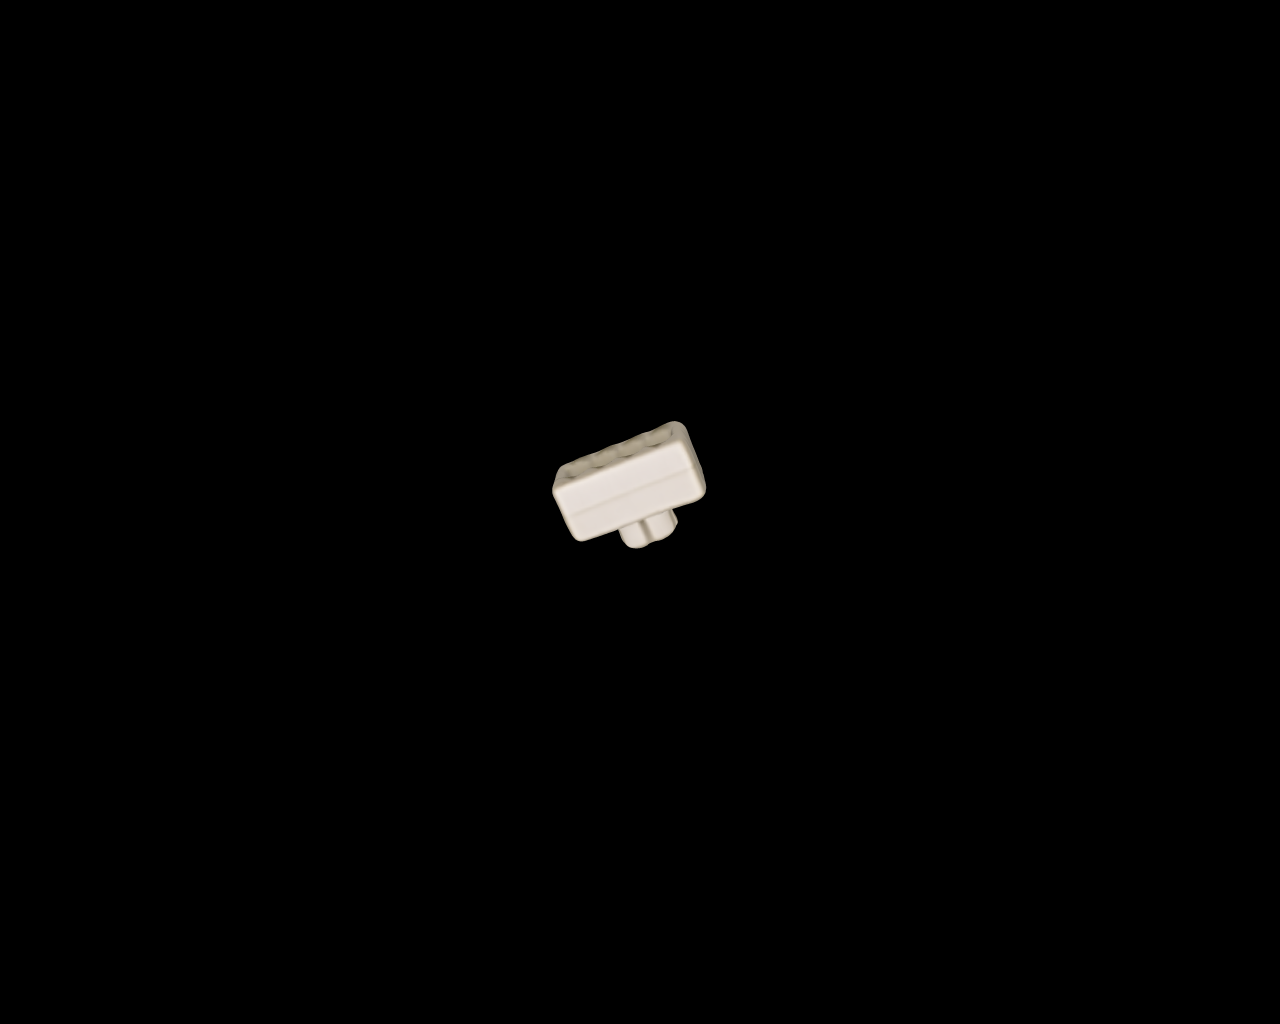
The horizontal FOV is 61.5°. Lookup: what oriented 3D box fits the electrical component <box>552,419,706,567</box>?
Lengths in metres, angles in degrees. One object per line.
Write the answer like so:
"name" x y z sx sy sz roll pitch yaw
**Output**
"electrical component" 0.001 -0.003 0.650 0.083 0.075 0.047 -21 18 7
